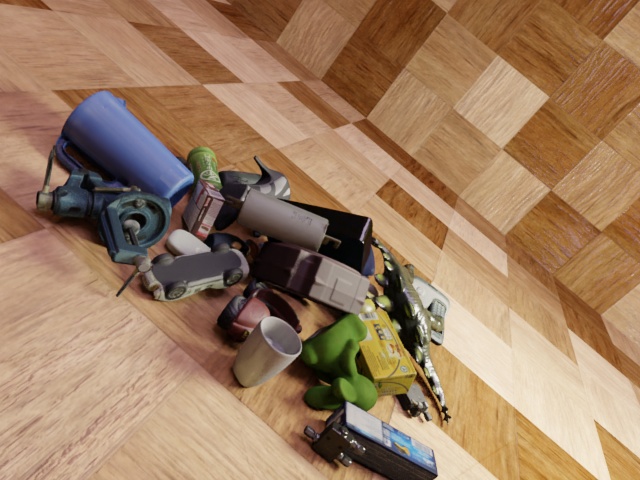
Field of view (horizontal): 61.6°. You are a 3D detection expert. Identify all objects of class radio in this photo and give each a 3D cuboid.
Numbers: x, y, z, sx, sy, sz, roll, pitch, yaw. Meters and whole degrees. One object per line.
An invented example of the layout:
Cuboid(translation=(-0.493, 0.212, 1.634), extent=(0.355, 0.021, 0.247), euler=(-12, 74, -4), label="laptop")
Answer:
Cuboid(translation=(-0.002, -0.004, 1.175), extent=(0.230, 0.131, 0.073), euler=(14, 50, 17), label="radio")

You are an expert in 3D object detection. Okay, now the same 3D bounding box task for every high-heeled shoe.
Cuboid(translation=(-0.144, -0.074, 1.180), extent=(0.145, 0.086, 0.249), euler=(56, 44, -35), label="high-heeled shoe")

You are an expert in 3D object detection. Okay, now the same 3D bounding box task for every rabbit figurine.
Cuboid(translation=(0.045, 0.240, 0.972), extent=(0.170, 0.121, 0.159), euler=(57, 29, 2), label="rabbit figurine")

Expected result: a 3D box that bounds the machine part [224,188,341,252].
Cuboid(translation=(-0.073, -0.037, 1.057), extent=(0.243, 0.079, 0.079), euler=(23, 26, -5), label="machine part")

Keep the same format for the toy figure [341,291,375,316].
Cuboid(translation=(0.047, 0.121, 1.214), extent=(0.180, 0.082, 0.089), euler=(46, 21, 10), label="toy figure")

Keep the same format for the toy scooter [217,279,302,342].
Cuboid(translation=(-0.099, 0.143, 0.976), extent=(0.135, 0.075, 0.184), euler=(38, 20, 2), label="toy scooter")

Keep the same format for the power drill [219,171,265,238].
Cuboid(translation=(-0.138, -0.093, 1.325), extent=(0.232, 0.086, 0.207), euler=(11, 40, -44), label="power drill")

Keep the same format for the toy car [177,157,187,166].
Cuboid(translation=(-0.381, -0.196, 1.189), extent=(0.202, 0.053, 0.089), euler=(36, 20, -17), label="toy car")

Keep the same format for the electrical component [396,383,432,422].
Cuboid(translation=(0.192, 0.322, 1.115), extent=(0.078, 0.045, 0.102), euler=(20, 30, -33), label="electrical component")

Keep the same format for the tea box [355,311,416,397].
Cuboid(translation=(0.116, 0.231, 1.100), extent=(0.098, 0.068, 0.170), euler=(-1, 41, -18), label="tea box")

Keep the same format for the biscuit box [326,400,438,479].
Cuboid(translation=(0.106, 0.354, 0.916), extent=(0.202, 0.063, 0.059), euler=(33, 24, -15), label="biscuit box")

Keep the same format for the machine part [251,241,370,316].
Cuboid(translation=(-0.016, 0.075, 1.072), extent=(0.201, 0.087, 0.202), euler=(26, -11, -35), label="machine part")

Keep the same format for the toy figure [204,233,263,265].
Cuboid(translation=(-0.164, 0.021, 1.112), extent=(0.154, 0.057, 0.064), euler=(14, 13, -39), label="toy figure")

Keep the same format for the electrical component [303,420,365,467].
Cuboid(translation=(0.021, 0.319, 0.854), extent=(0.094, 0.063, 0.021), euler=(38, 24, 0), label="electrical component")

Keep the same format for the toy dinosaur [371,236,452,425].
Cuboid(translation=(0.210, 0.189, 1.258), extent=(0.198, 0.105, 0.471), euler=(13, 49, -63), label="toy dinosaur")

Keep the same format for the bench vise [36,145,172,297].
Cuboid(translation=(-0.339, -0.030, 0.882), extent=(0.223, 0.128, 0.241), euler=(18, 25, -42), label="bench vise")

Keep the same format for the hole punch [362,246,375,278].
Cuboid(translation=(0.091, 0.046, 1.402), extent=(0.142, 0.092, 0.116), euler=(8, 43, -55), label="hole punch")

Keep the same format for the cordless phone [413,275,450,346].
Cuboid(translation=(0.267, 0.192, 1.407), extent=(0.146, 0.088, 0.184), euler=(36, 29, -7), label="cordless phone")

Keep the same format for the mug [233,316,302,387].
Cuboid(translation=(-0.087, 0.186, 0.879), extent=(0.081, 0.107, 0.109), euler=(50, 22, 19), label="mug")

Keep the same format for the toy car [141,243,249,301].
Cuboid(translation=(-0.217, 0.057, 0.951), extent=(0.202, 0.056, 0.073), euler=(-12, 60, -41), label="toy car")
